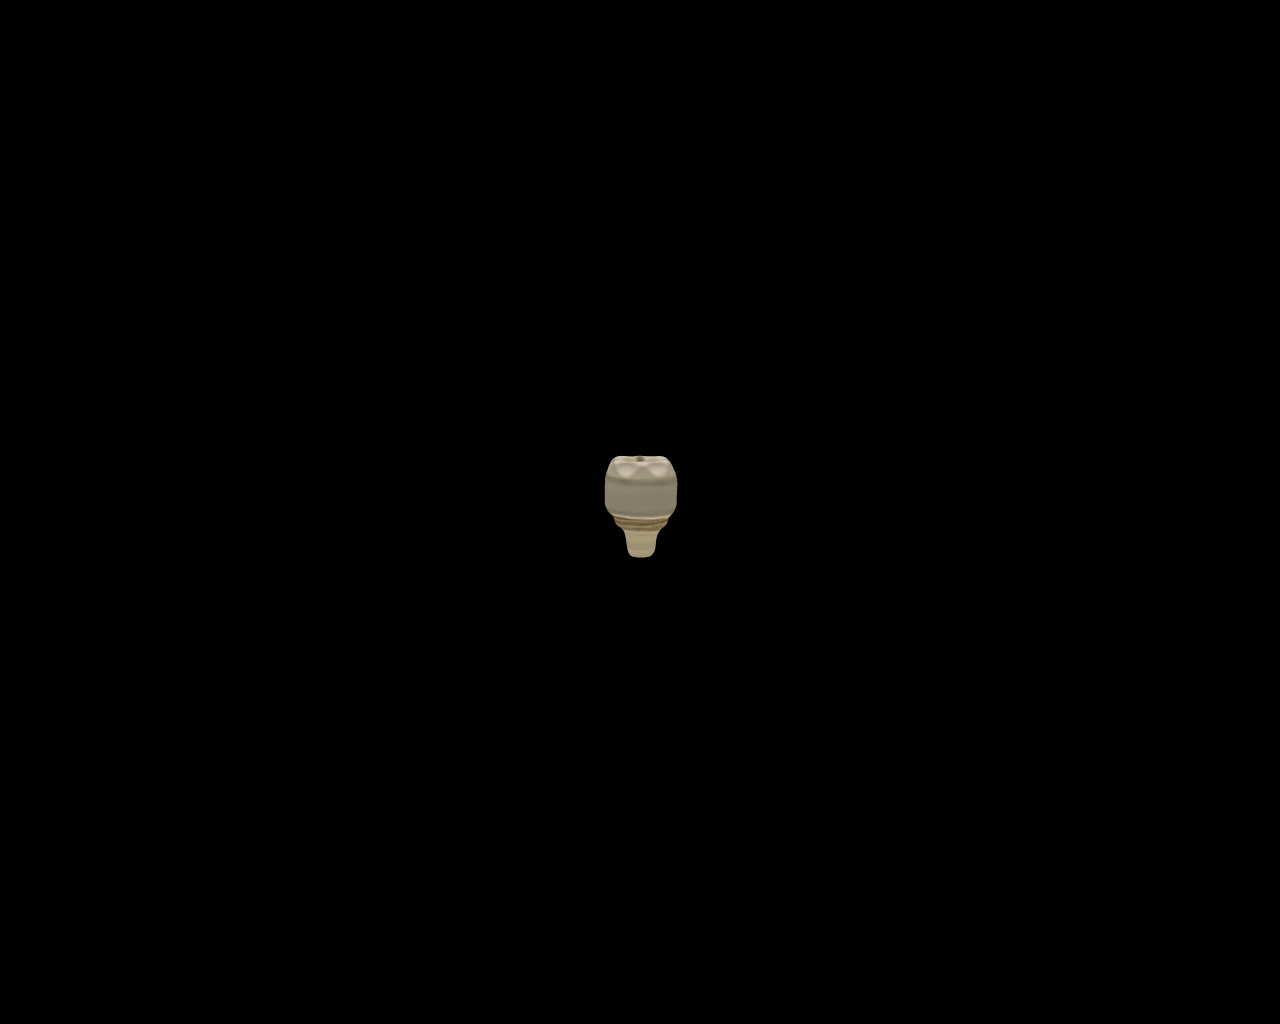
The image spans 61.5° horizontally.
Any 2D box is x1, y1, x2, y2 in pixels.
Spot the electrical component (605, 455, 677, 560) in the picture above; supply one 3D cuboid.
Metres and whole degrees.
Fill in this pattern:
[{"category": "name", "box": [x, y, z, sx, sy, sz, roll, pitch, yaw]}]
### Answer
[{"category": "electrical component", "box": [0.001, -0.003, 0.650, 0.043, 0.062, 0.043, 0, 11, 0]}]
